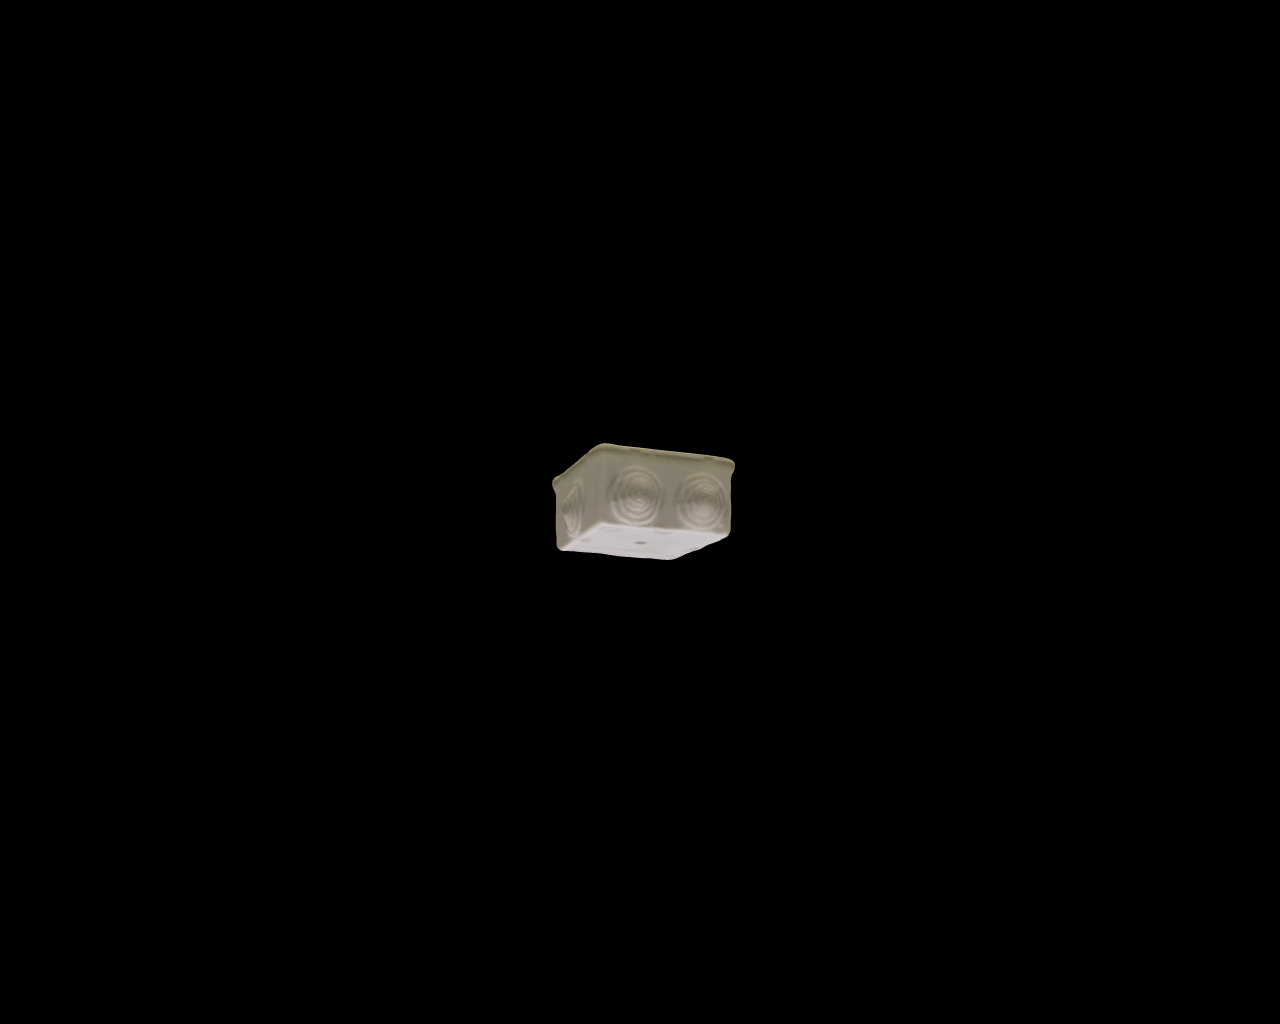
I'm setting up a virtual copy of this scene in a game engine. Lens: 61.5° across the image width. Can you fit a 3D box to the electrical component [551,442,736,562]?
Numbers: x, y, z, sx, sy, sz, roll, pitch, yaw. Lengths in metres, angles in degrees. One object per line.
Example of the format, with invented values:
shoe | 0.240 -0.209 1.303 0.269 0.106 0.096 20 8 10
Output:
electrical component | 0.001 -0.003 0.650 0.100 0.048 0.099 6 -15 -22
